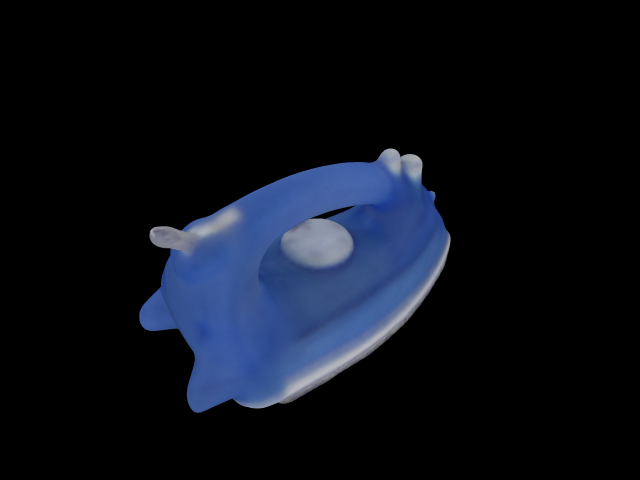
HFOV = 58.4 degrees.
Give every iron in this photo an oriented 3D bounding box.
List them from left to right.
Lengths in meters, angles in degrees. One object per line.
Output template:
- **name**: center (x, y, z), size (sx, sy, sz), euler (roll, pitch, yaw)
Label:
- **iron**: center (0.004, 0.001, 0.400), size (0.259, 0.141, 0.118), euler (-26, 49, -25)
